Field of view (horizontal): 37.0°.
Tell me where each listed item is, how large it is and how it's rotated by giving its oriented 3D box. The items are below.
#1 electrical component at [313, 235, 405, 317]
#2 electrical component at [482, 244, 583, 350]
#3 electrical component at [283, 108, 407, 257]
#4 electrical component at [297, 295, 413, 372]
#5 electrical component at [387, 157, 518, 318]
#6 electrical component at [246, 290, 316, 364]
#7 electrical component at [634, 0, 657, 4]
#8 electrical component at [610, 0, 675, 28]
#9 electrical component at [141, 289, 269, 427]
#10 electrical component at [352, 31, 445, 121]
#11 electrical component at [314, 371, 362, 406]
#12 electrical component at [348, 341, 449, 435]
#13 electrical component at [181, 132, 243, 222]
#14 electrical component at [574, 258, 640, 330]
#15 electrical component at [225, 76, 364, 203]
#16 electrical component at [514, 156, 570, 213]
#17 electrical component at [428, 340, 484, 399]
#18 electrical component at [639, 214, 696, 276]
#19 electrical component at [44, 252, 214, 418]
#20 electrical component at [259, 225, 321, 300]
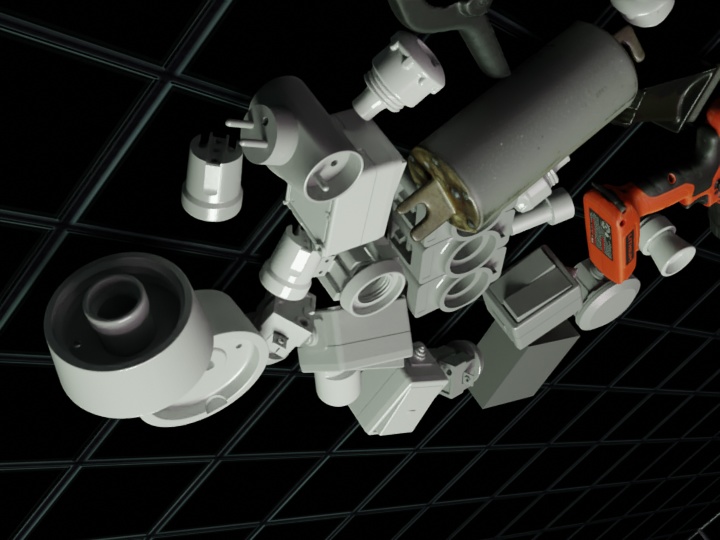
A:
[{"bbox_3d":[0.000,0.000,0.866,0.078,0.057,0.058,-7,140,-40],"label":"electrical component"},{"bbox_3d":[0.177,0.021,1.071,0.096,0.061,0.061,-34,150,-3],"label":"electrical component"},{"bbox_3d":[-0.011,-0.059,0.766,0.061,0.061,0.096,-20,147,-25],"label":"electrical component"},{"bbox_3d":[-0.010,0.059,0.911,0.096,0.061,0.062,-8,180,-38],"label":"electrical component"},{"bbox_3d":[0.077,-0.034,0.890,0.089,0.061,0.150,-24,148,-19],"label":"electrical component"},{"bbox_3d":[-0.067,0.044,0.864,0.048,0.066,0.055,30,125,-21],"label":"electrical component"},{"bbox_3d":[0.206,-0.236,0.743,0.059,0.053,0.095,4,132,-48],"label":"electrical component"},{"bbox_3d":[0.216,-0.203,0.810,0.048,0.048,0.062,-41,156,10],"label":"electrical component"},{"bbox_3d":[-0.131,0.061,0.817,0.108,0.060,0.108,-26,149,-17],"label":"electrical component"},{"bbox_3d":[0.023,-0.126,0.724,0.062,0.048,0.048,-39,151,20],"label":"electrical component"},{"bbox_3d":[-0.021,0.087,0.981,0.043,0.043,0.081,-26,149,-16],"label":"electrical component"},{"bbox_3d":[0.041,0.115,1.067,0.062,0.061,0.096,3,133,-47],"label":"electrical component"},{"bbox_3d":[-0.095,-0.061,0.701,0.040,0.040,0.046,-17,140,-29],"label":"electrical component"},{"bbox_3d":[0.259,0.023,1.169,0.080,0.051,0.080,-26,149,-17],"label":"electrical component"},{"bbox_3d":[-0.048,-0.084,0.677,0.079,0.077,0.044,-1,135,-44],"label":"electrical component"},{"bbox_3d":[0.149,-0.081,0.916,0.062,0.043,0.043,-38,150,2],"label":"electrical component"},{"bbox_3d":[0.095,0.100,1.108,0.055,0.066,0.048,-21,122,-45],"label":"electrical component"},{"bbox_3d":[0.327,-0.028,1.161,0.045,0.055,0.045,-25,149,-17],"label":"electrical component"},{"bbox_3d":[-0.156,0.037,0.714,0.108,0.108,0.060,-27,143,-15],"label":"electrical component"},{"bbox_3d":[-0.051,-0.006,0.824,0.040,0.040,0.046,-1,130,-45],"label":"electrical component"}]
